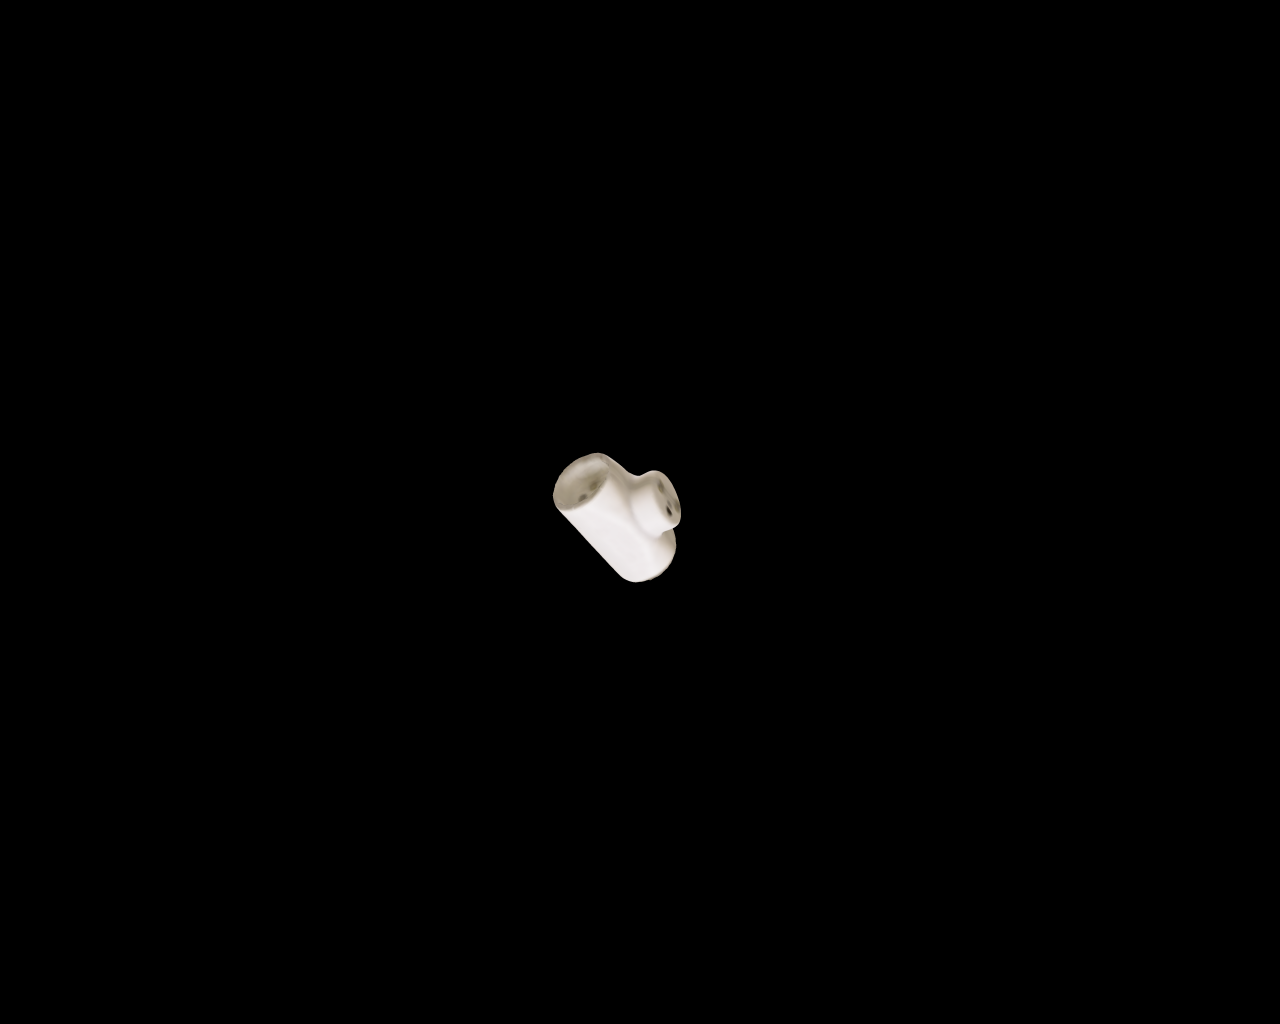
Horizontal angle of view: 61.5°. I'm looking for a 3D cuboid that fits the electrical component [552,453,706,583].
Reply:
[{"bbox_3d":[0.001,-0.003,0.650,0.079,0.044,0.077,-24,-50,22],"label":"electrical component"}]
